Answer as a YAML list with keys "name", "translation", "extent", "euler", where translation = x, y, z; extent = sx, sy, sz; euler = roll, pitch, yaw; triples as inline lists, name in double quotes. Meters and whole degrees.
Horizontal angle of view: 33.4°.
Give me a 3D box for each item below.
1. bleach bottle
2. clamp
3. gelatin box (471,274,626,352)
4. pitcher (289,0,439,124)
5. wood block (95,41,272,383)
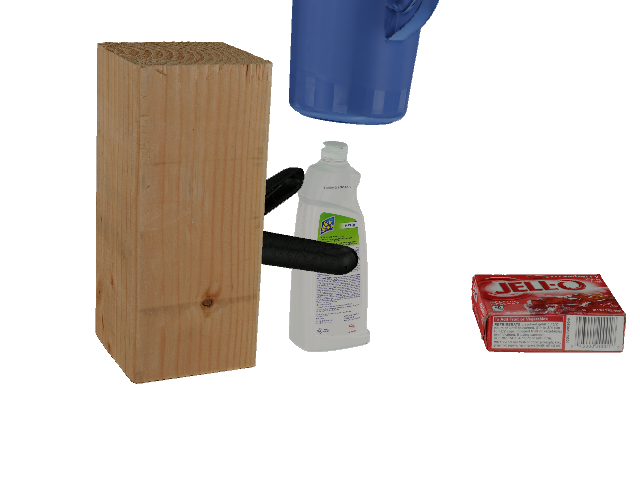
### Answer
- name: "bleach bottle"
  translation: [0.017, 0.005, 1.288]
  extent: [0.102, 0.251, 0.068]
  euler: [-6, 19, -30]
- name: "clamp"
  translation: [-0.086, -0.010, 0.927]
  extent: [0.210, 0.036, 0.164]
  euler: [-7, 32, -8]
- name: "gelatin box"
  translation: [0.147, 0.046, 0.699]
  extent: [0.089, 0.030, 0.073]
  euler: [0, 18, 2]
- name: "pitcher"
  translation: [0.041, -0.226, 0.929]
  extent: [0.145, 0.243, 0.149]
  euler: [7, 15, 7]
- name: "wood block"
  translation: [-0.094, -0.022, 0.705]
  extent: [0.090, 0.206, 0.090]
  euler: [-5, 21, -27]
